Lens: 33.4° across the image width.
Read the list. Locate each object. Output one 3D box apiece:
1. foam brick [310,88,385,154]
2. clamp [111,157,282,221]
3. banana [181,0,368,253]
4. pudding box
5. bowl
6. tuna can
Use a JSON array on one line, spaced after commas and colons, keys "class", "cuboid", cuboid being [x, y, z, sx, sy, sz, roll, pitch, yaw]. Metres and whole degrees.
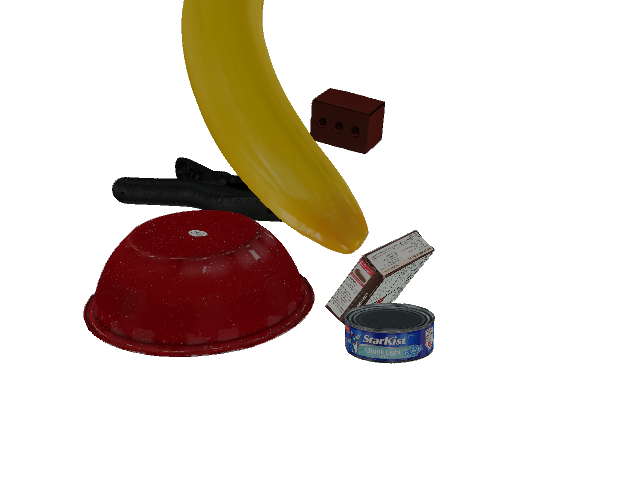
[{"class": "foam brick", "cuboid": [0.032, -0.145, 1.288, 0.078, 0.053, 0.051, 16, 32, 21]}, {"class": "clamp", "cuboid": [-0.109, -0.045, 1.015, 0.172, 0.039, 0.120, 13, 27, 33]}, {"class": "banana", "cuboid": [-0.027, -0.079, 0.484, 0.069, 0.198, 0.037, -6, -30, -4]}, {"class": "pudding box", "cuboid": [0.068, 0.042, 1.205, 0.039, 0.090, 0.113, 44, 36, 15]}, {"class": "bowl", "cuboid": [-0.085, 0.020, 0.740, 0.162, 0.055, 0.162, -2, 22, 0]}, {"class": "tuna can", "cuboid": [0.065, 0.087, 1.011, 0.086, 0.034, 0.086, -1, 13, 0]}]
